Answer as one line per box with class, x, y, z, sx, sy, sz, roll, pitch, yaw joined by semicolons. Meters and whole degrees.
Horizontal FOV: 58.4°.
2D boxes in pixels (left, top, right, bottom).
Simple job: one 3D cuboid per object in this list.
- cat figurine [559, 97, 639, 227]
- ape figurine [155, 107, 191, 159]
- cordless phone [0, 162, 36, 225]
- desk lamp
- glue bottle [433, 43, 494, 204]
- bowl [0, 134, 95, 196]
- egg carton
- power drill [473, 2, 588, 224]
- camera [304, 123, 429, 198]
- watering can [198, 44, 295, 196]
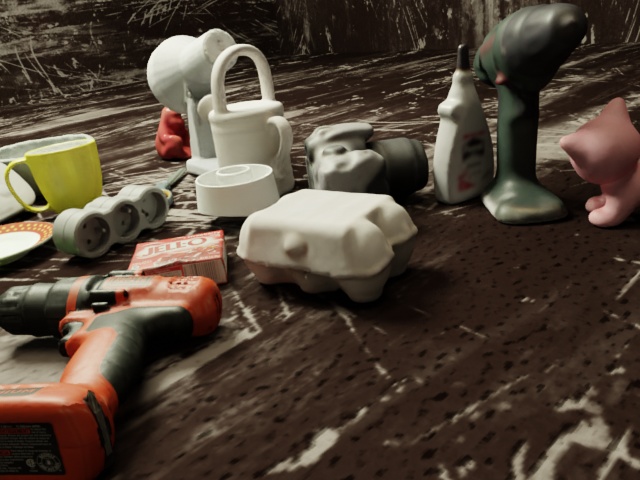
cat figurine;0.295;-0.075;0.546;0.127;0.118;0.067;1;24;19
ape figurine;-0.264;-0.196;1.038;0.076;0.092;0.078;3;24;22
cordless phone;-0.466;-0.101;0.741;0.094;0.185;0.148;-1;23;15
desk lamp;-0.173;-0.215;0.897;0.118;0.214;0.202;-22;27;-32
glue bottle;0.162;-0.132;0.649;0.078;0.173;0.037;-21;26;-31
bowl;-0.438;-0.114;0.912;0.167;0.075;0.167;-6;22;3
egg carton;0.005;0.002;0.506;0.149;0.069;0.107;7;26;31
power drill;0.209;-0.129;0.582;0.075;0.209;0.229;-6;22;2
camera;0.057;-0.083;0.656;0.137;0.101;0.143;-10;22;-8
watering can;-0.102;-0.157;0.760;0.172;0.194;0.101;4;25;25
